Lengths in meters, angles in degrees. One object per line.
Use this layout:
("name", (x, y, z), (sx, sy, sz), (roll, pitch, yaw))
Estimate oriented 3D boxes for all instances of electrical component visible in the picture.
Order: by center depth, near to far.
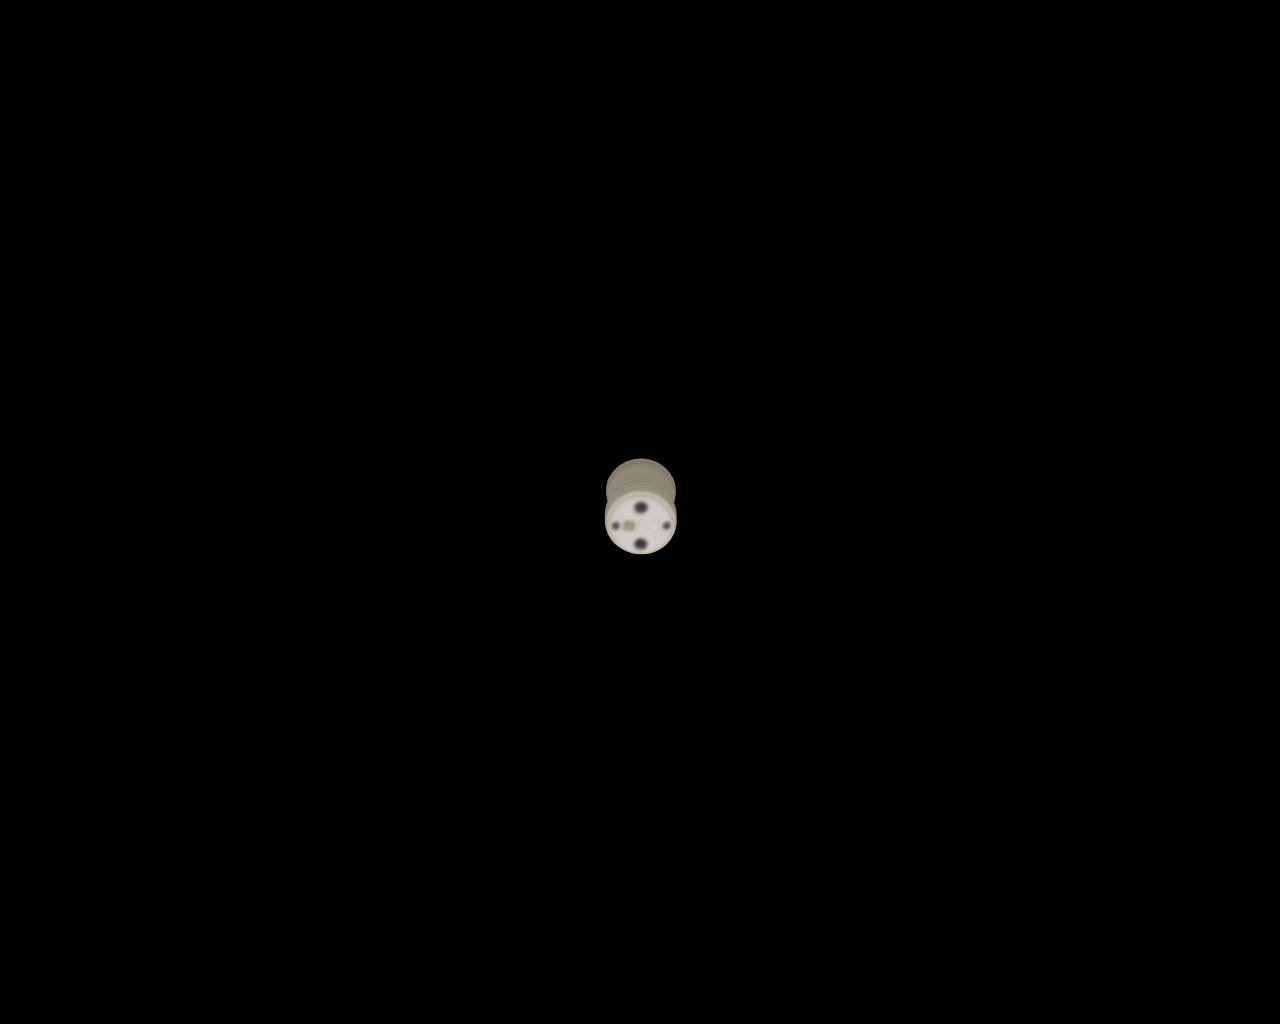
("electrical component", (0.001, -0.003, 0.650), (0.045, 0.044, 0.055), (0, 24, 0))
